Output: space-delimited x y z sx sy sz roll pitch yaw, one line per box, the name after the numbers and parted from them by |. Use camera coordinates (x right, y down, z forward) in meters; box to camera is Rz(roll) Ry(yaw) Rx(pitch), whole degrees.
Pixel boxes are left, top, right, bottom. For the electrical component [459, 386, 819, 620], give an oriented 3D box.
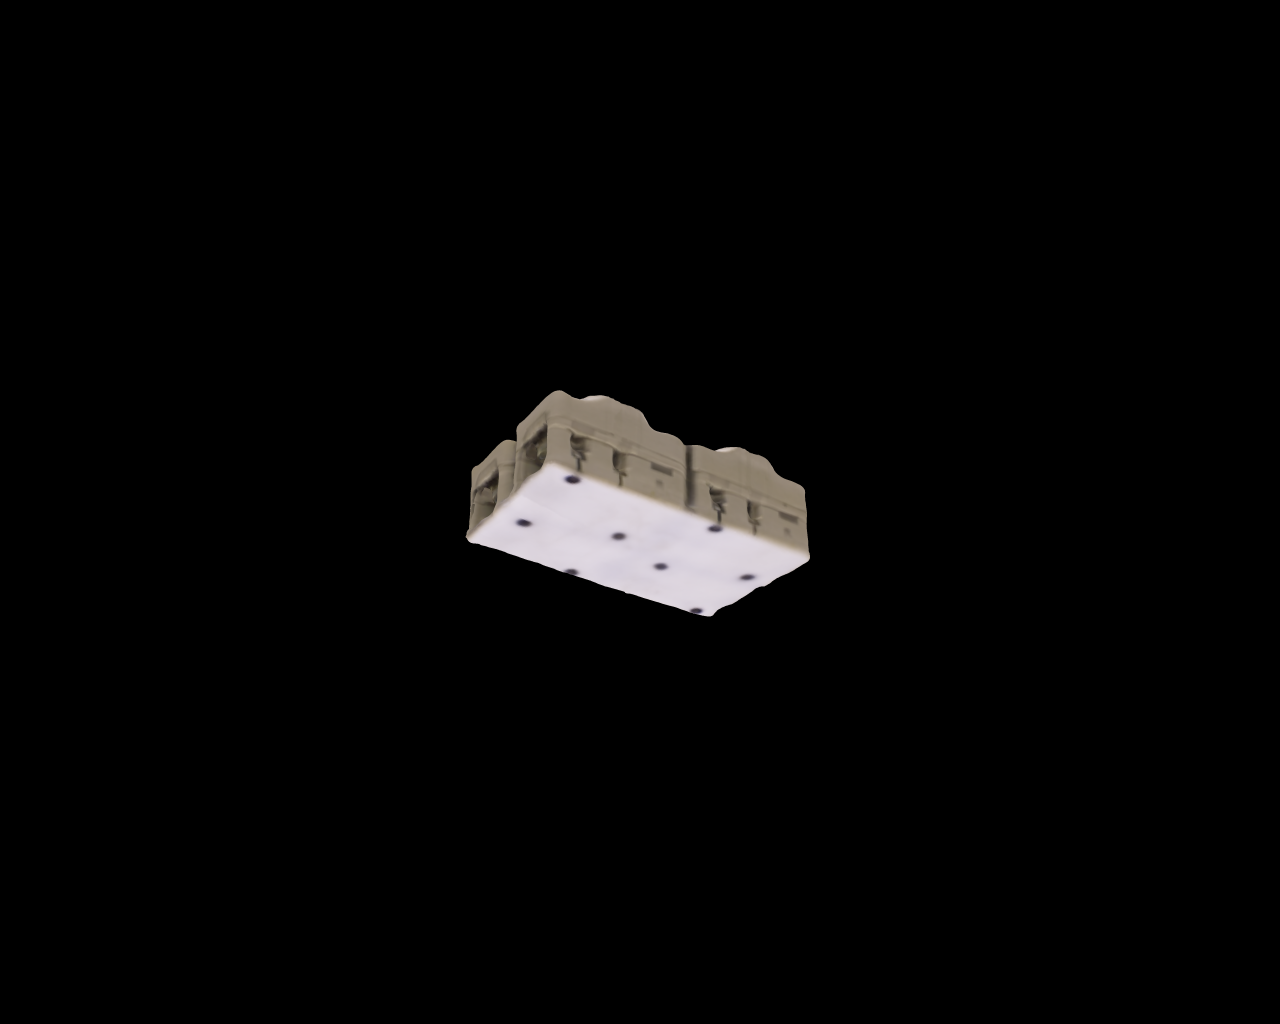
0.001 -0.003 0.650 0.186 0.060 0.105 19 -36 -29 | electrical component
